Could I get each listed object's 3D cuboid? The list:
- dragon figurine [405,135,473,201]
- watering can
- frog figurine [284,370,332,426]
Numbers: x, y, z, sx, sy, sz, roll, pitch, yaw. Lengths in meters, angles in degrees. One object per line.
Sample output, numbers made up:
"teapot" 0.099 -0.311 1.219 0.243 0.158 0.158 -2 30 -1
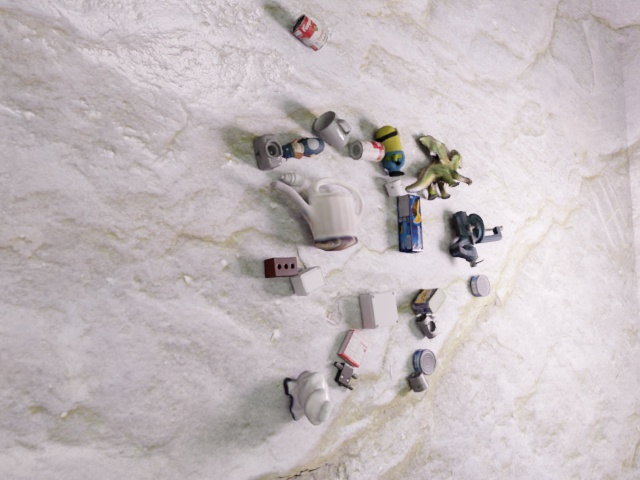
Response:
"dragon figurine" 0.424 -0.280 1.922 0.411 0.120 0.246 -3 65 -41
"watering can" 0.005 -0.076 1.514 0.348 0.103 0.226 -2 81 -40
"frog figurine" -0.009 0.416 1.354 0.122 0.158 0.139 13 73 -38
